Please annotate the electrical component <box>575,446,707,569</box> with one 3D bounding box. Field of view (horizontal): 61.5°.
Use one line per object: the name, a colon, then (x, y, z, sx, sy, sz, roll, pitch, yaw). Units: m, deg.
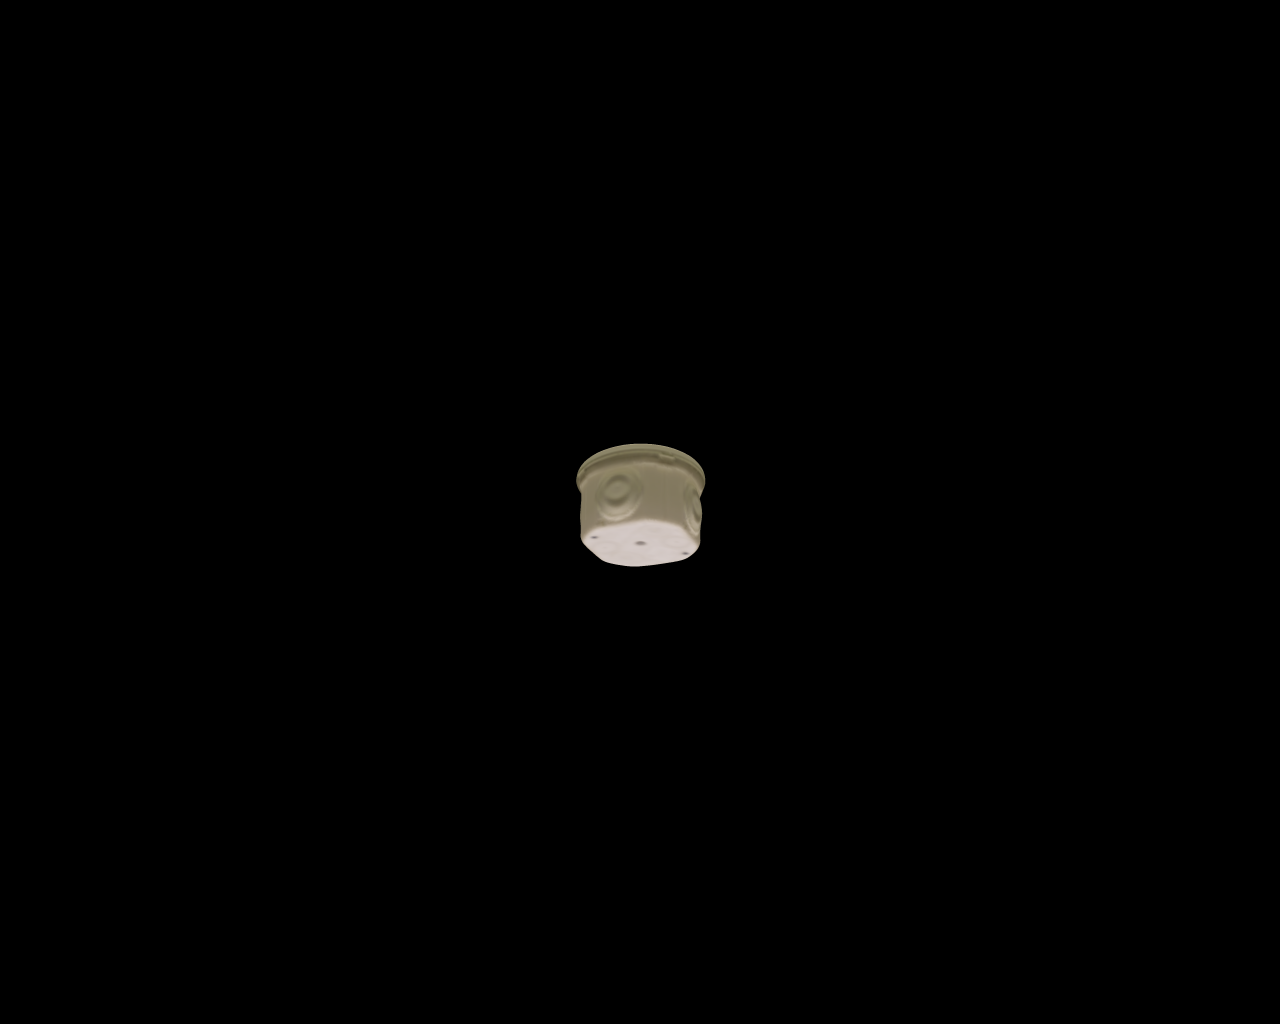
electrical component: (0.001, -0.003, 0.650, 0.080, 0.051, 0.080, 0, -26, 0)
